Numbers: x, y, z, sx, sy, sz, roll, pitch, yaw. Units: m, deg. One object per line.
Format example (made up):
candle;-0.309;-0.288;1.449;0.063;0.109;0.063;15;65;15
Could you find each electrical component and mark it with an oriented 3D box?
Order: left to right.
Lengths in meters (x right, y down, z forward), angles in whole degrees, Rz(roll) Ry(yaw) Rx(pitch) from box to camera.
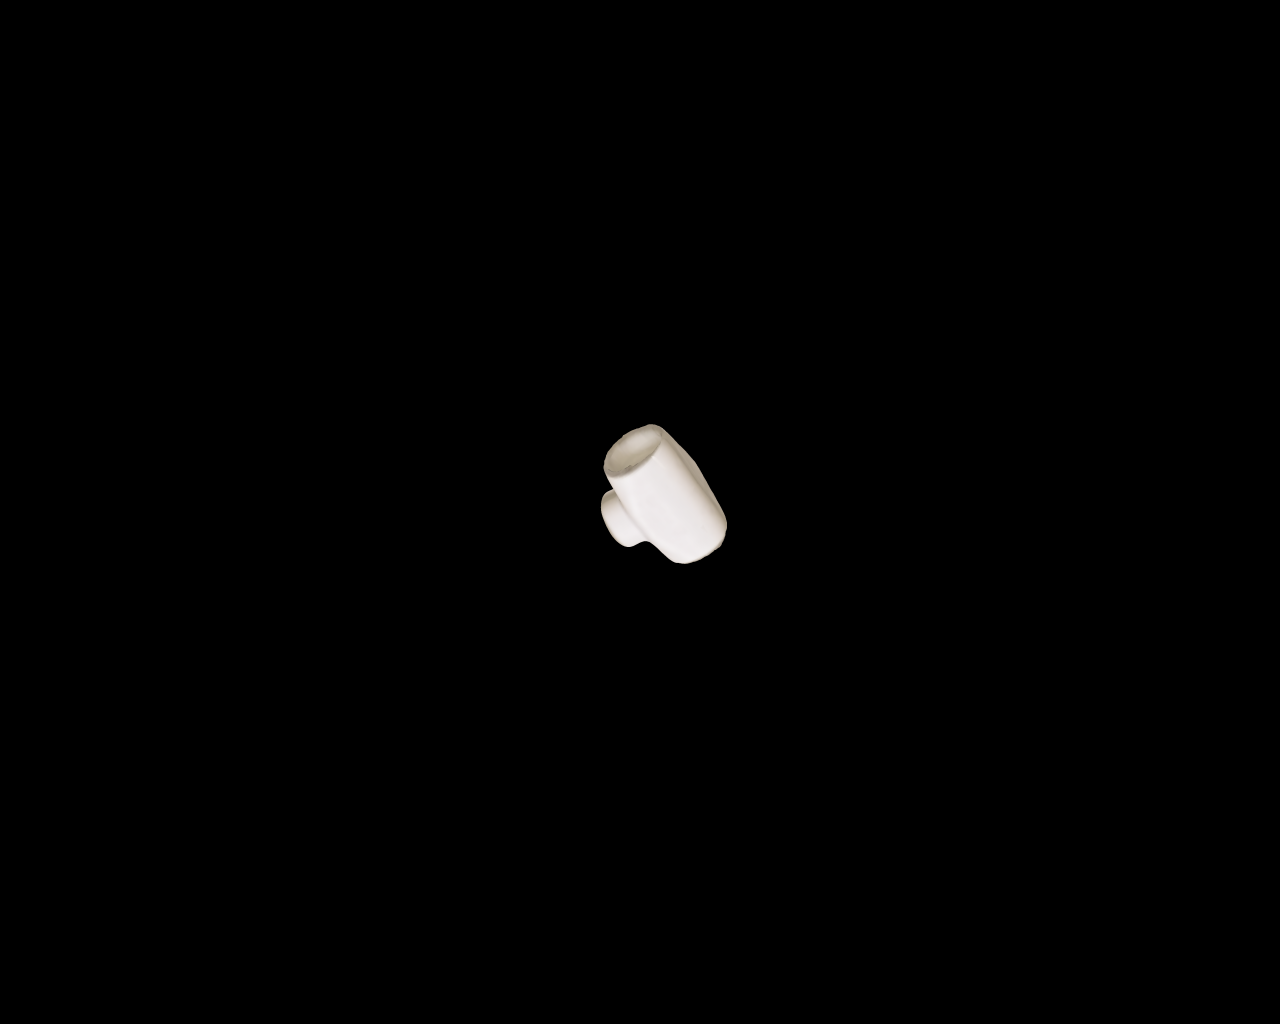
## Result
electrical component;0.001;-0.003;0.650;0.079;0.077;0.044;-27;32;18
